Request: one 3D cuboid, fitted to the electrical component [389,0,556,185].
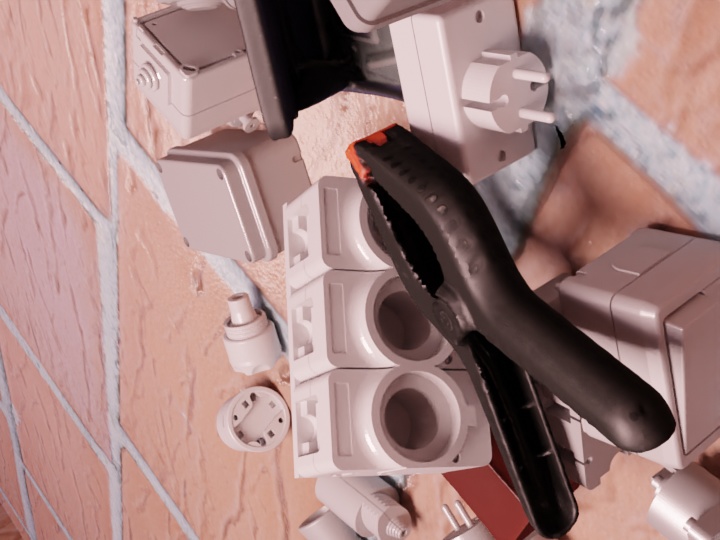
[{"bbox_3d":[0.061,-0.084,0.497,0.076,0.047,0.083,22,133,49],"label":"electrical component"}]

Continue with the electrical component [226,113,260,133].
[{"bbox_3d":[-0.095,-0.122,0.723,0.078,0.040,0.040,48,149,22],"label":"electrical component"}]

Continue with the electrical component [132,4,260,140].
[{"bbox_3d":[-0.096,-0.125,0.663,0.061,0.096,0.061,47,149,24],"label":"electrical component"}]

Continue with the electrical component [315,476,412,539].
[{"bbox_3d":[0.007,0.178,0.815,0.081,0.043,0.043,30,138,44],"label":"electrical component"}]

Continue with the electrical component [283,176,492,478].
[{"bbox_3d":[0.014,0.031,0.568,0.062,0.089,0.150,150,120,-61],"label":"electrical component"}]

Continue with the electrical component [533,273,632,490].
[{"bbox_3d":[0.106,0.053,0.540,0.056,0.050,0.089,25,134,48],"label":"electrical component"}]

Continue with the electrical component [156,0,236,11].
[{"bbox_3d":[-0.089,-0.187,0.609,0.051,0.080,0.080,-4,119,13],"label":"electrical component"}]

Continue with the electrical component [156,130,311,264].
[{"bbox_3d":[-0.086,-0.053,0.751,0.113,0.057,0.078,12,125,54],"label":"electrical component"}]

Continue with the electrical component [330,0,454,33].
[{"bbox_3d":[0.021,-0.164,0.427,0.108,0.109,0.056,60,149,3],"label":"electrical component"}]

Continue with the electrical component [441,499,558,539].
[{"bbox_3d":[0.077,0.182,0.696,0.073,0.052,0.138,59,151,6],"label":"electrical component"}]

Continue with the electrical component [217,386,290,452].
[{"bbox_3d":[-0.094,0.130,0.927,0.055,0.055,0.047,62,155,0],"label":"electrical component"}]

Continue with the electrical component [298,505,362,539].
[{"bbox_3d":[-0.016,0.231,0.903,0.065,0.044,0.044,56,151,1],"label":"electrical component"}]

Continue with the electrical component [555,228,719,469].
[{"bbox_3d":[0.135,0.039,0.467,0.061,0.062,0.096,17,130,51],"label":"electrical component"}]

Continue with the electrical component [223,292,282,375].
[{"bbox_3d":[-0.089,0.049,0.859,0.043,0.043,0.062,15,126,53],"label":"electrical component"}]
